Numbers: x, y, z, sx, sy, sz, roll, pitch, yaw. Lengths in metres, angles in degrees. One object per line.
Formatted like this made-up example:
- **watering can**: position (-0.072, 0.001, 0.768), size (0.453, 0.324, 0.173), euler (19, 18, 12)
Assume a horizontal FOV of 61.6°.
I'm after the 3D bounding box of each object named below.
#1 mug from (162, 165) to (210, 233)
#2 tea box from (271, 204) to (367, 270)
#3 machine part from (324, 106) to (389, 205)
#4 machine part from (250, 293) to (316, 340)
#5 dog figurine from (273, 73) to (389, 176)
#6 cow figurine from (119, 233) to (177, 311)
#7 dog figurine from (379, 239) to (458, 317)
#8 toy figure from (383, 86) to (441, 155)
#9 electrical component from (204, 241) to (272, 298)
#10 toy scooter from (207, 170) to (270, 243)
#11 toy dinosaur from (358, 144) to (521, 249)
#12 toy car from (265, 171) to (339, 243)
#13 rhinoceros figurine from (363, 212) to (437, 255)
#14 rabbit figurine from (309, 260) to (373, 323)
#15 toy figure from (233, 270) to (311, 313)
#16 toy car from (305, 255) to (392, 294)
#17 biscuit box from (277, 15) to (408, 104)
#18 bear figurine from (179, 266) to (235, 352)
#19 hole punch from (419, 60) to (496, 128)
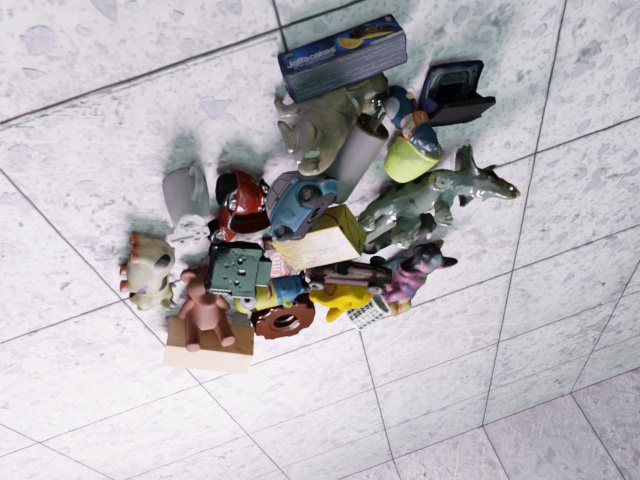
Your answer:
- **mug**: position (-0.231, -0.072, 0.966), size (0.081, 0.107, 0.109), euler (11, 134, -36)
- **tea box**: position (-0.002, -0.003, 1.093), size (0.170, 0.068, 0.098), euler (-11, 132, 33)
- **machine part**: position (0.058, -0.153, 1.027), size (0.079, 0.079, 0.243), euler (6, 135, -31)
- **machine part**: position (-0.095, 0.195, 1.394), size (0.179, 0.056, 0.179), euler (-14, 143, -11)
- **dog figurine**: position (0.036, -0.199, 0.894), size (0.191, 0.172, 0.121), euler (-22, 154, 12)
- **cow figurine**: position (-0.348, 0.077, 1.115), size (0.127, 0.085, 0.194), euler (9, 133, -25)
- **dog figurine**: position (0.247, 0.091, 1.390), size (0.219, 0.109, 0.191), euler (-29, 141, 6)
- **toy figure**: position (0.156, -0.209, 0.943), size (0.058, 0.155, 0.064), euler (-18, 143, -8)
- **electrical component**: position (-0.171, 0.060, 1.130), size (0.134, 0.058, 0.114), euler (5, 105, -17)
- **toy scooter**: position (-0.143, -0.062, 1.048), size (0.135, 0.075, 0.183), euler (-2, 141, -25)
- **toy dinosaur**: position (0.202, -0.081, 1.143), size (0.405, 0.192, 0.131), euler (-20, 104, 26)
- **toy car**: position (-0.046, -0.074, 1.000), size (0.161, 0.103, 0.109), euler (-50, 164, 18)
- **rhinoceros figurine**: position (0.179, -0.017, 1.252), size (0.190, 0.073, 0.112), euler (-21, 141, 0)
- **rabbit figurine**: position (0.065, 0.140, 1.353), size (0.162, 0.122, 0.173), euler (-44, 147, 22)
- **toy figure**: position (-0.116, 0.126, 1.281), size (0.180, 0.082, 0.089), euler (-14, 140, -13)
- **toy car**: position (0.065, 0.073, 1.241), size (0.202, 0.089, 0.053), euler (4, 148, 11)
- **biscuit box**: position (0.036, -0.291, 0.866), size (0.203, 0.059, 0.062), euler (-21, 143, -1)
- **bear figurine**: position (-0.253, 0.149, 1.210), size (0.120, 0.132, 0.195), euler (-7, 146, -21)
- **hole punch**: position (0.245, -0.265, 0.989), size (0.142, 0.092, 0.116), euler (-13, 172, -14)
